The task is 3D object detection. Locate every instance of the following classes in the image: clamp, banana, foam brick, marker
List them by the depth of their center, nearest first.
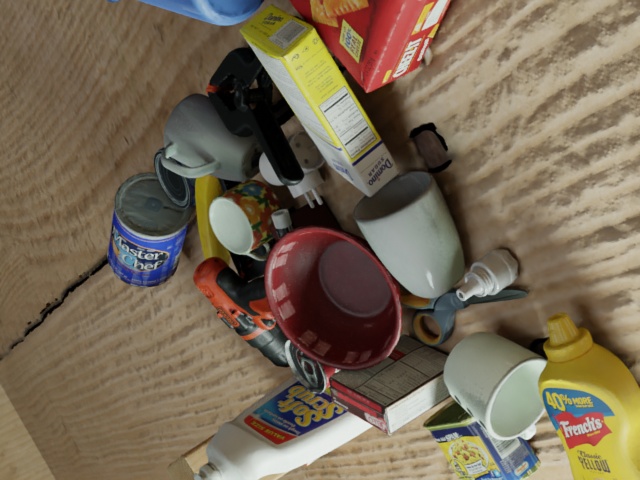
[{"bbox_3d":[-0.067,-0.141,1.114,0.210,0.036,0.164,10,103,62],"label":"clamp"},{"bbox_3d":[-0.026,0.025,1.147,0.020,0.020,0.121,12,125,53],"label":"marker"},{"bbox_3d":[-0.008,0.001,1.172,0.078,0.051,0.053,59,148,1],"label":"foam brick"},{"bbox_3d":[-0.088,-0.018,1.292,0.120,0.039,0.172,48,145,20],"label":"clamp"},{"bbox_3d":[-0.132,-0.028,1.345,0.070,0.037,0.198,-132,31,-51],"label":"banana"}]

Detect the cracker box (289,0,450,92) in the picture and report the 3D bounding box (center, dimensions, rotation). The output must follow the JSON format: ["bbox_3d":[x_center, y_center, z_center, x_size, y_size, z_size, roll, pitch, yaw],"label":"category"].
[{"bbox_3d":[0.018,-0.255,0.881,0.214,0.072,0.164,51,150,16],"label":"cracker box"}]

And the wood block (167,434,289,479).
[{"bbox_3d":[-0.079,0.266,1.362,0.090,0.205,0.091,56,151,7],"label":"wood block"}]

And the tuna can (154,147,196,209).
[{"bbox_3d":[-0.178,-0.084,1.377,0.086,0.033,0.086,38,144,35],"label":"tuna can"}]

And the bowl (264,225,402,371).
[{"bbox_3d":[0.023,0.051,1.093,0.162,0.055,0.162,15,120,27],"label":"bowl"}]

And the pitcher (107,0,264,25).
[{"bbox_3d":[-0.160,-0.305,1.063,0.243,0.145,0.149,28,176,38],"label":"pitcher"}]

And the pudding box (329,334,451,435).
[{"bbox_3d":[0.079,0.148,1.105,0.090,0.113,0.039,23,132,47],"label":"pudding box"}]

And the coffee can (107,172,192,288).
[{"bbox_3d":[-0.235,-0.012,1.461,0.103,0.102,0.140,50,150,16],"label":"coffee can"}]

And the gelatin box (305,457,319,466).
[{"bbox_3d":[-0.004,0.226,1.329,0.073,0.089,0.030,49,152,18],"label":"gelatin box"}]

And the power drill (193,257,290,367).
[{"bbox_3d":[-0.050,0.093,1.288,0.184,0.057,0.188,48,151,-25],"label":"power drill"}]

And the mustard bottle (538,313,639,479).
[{"bbox_3d":[0.239,0.150,0.918,0.096,0.058,0.191,-7,110,59],"label":"mustard bottle"}]

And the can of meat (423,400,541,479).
[{"bbox_3d":[0.165,0.206,1.084,0.084,0.057,0.102,59,151,-1],"label":"can of meat"}]

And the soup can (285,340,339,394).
[{"bbox_3d":[0.021,0.115,1.177,0.069,0.102,0.068,38,144,34],"label":"soup can"}]

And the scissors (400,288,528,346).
[{"bbox_3d":[0.138,0.073,1.047,0.202,0.016,0.096,13,128,53],"label":"scissors"}]

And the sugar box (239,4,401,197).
[{"bbox_3d":[0.002,-0.127,0.980,0.176,0.048,0.093,52,175,-36],"label":"sugar box"}]

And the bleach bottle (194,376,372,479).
[{"bbox_3d":[-0.025,0.208,1.180,0.103,0.250,0.068,44,147,26],"label":"bleach bottle"}]
